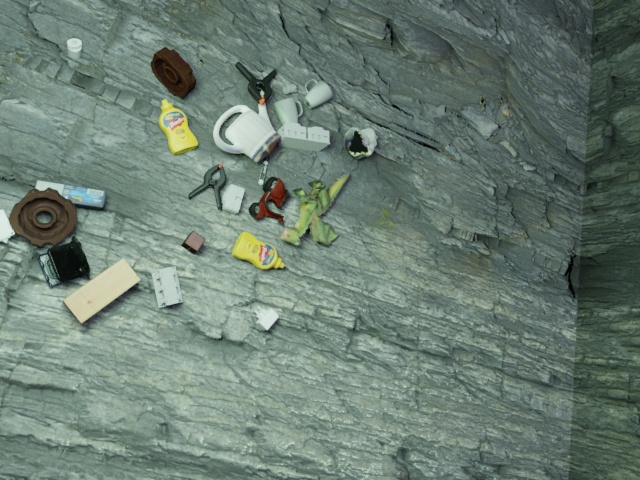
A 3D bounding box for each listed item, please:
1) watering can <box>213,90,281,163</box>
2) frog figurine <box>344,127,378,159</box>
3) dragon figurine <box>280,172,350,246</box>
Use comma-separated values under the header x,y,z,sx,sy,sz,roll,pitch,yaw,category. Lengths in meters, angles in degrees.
x,y,z,sx,sy,sz,roll,pitch,yaw,category
-0.237,-0.425,1.914,0.224,0.102,0.354,41,59,-2,watering can
0.169,-0.409,2.126,0.137,0.120,0.162,39,30,-5,frog figurine
0.006,-0.100,1.983,0.415,0.122,0.240,-25,109,-38,dragon figurine
